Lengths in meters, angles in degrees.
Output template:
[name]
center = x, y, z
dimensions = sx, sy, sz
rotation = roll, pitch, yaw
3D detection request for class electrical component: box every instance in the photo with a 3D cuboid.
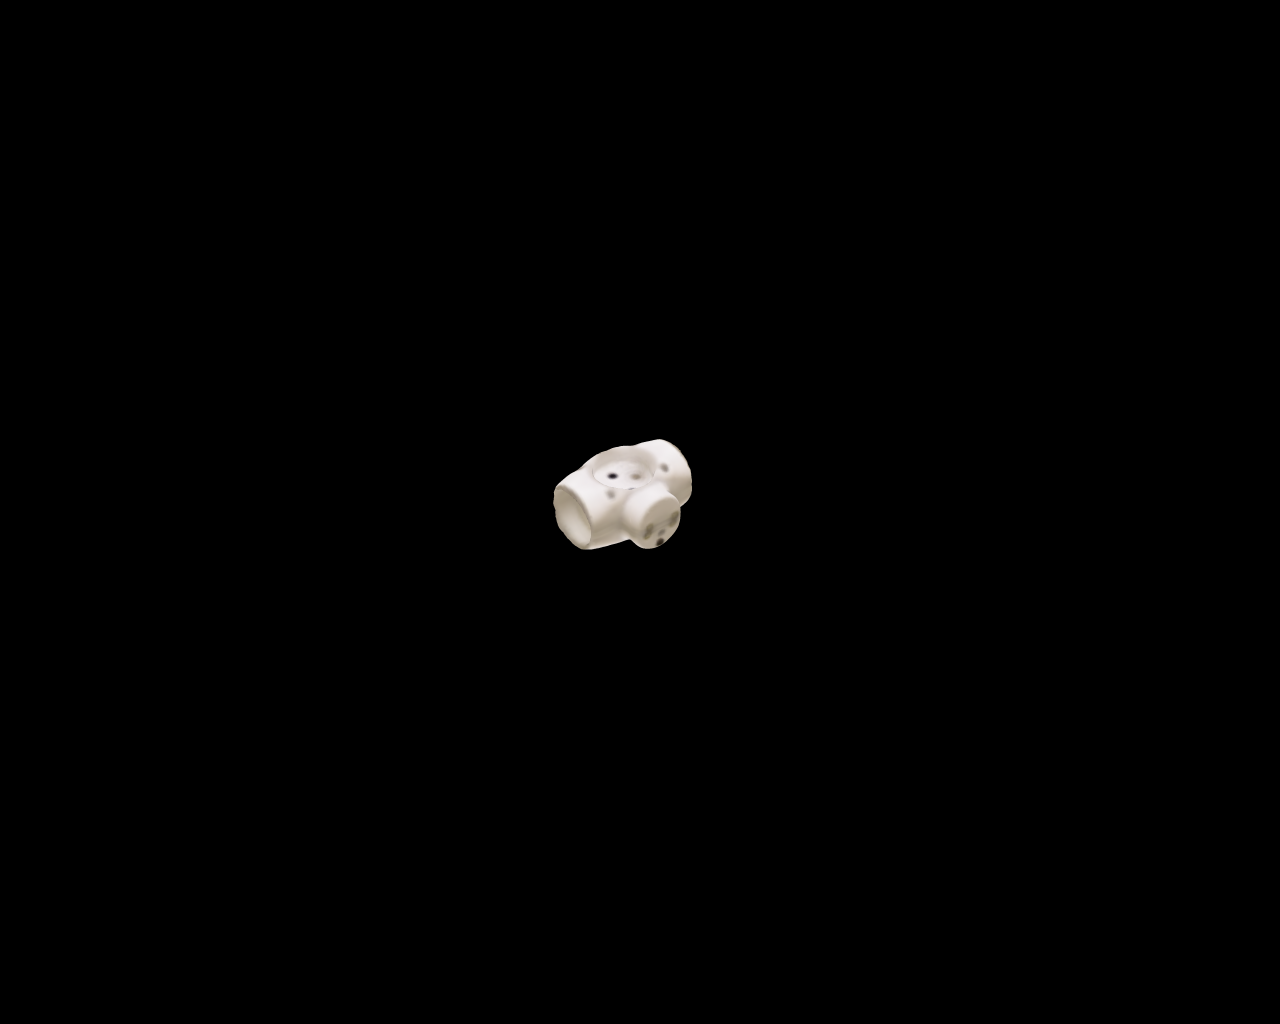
[electrical component]
center = 0.001, -0.003, 0.650
dimensions = 0.077, 0.044, 0.079
rotation = -26, 46, -28
